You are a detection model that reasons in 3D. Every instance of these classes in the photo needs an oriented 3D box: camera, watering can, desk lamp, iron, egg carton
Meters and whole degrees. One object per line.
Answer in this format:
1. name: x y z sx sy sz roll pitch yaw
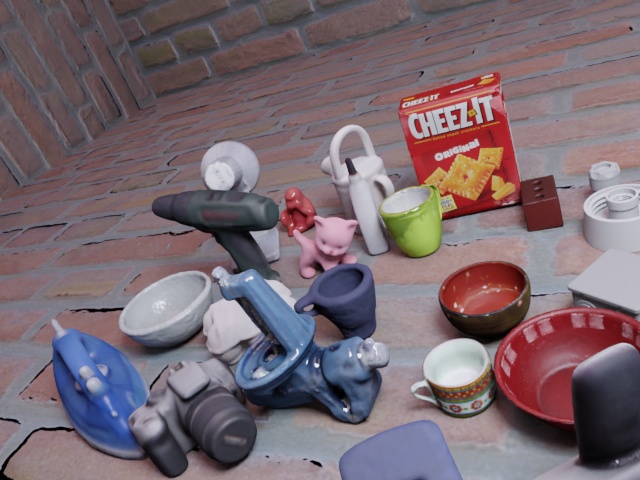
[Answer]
1. camera: -0.151 0.221 0.708 0.143 0.101 0.136 -35 30 -23
2. watering can: 0.066 -0.116 1.048 0.172 0.194 0.101 -1 35 36
3. desk lamp: -0.161 -0.078 1.129 0.118 0.214 0.203 -21 27 3
4. iron: -0.324 0.203 0.824 0.119 0.142 0.257 -36 30 -24
5. egg carton: -0.107 0.123 0.884 0.150 0.069 0.107 -27 27 -8

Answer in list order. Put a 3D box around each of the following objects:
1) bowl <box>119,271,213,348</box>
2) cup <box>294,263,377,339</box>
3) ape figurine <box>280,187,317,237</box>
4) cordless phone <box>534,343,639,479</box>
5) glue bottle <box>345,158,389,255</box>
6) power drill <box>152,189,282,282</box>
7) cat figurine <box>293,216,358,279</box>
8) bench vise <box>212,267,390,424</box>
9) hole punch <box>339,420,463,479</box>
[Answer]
1. bowl: -0.249 0.129 0.975 0.167 0.075 0.167 -18 28 10
2. cup: 0.030 0.099 0.797 0.118 0.095 0.091 -24 27 -3
3. ape figurine: -0.045 -0.063 1.149 0.077 0.092 0.076 4 37 41
4. cordless phone: 0.196 0.167 0.449 0.147 0.185 0.094 -27 28 -8
5. glue bottle: 0.075 -0.062 0.968 0.037 0.173 0.078 -17 28 11
6. power drill: -0.161 0.003 0.989 0.229 0.209 0.076 -8 31 26
7. cat figurine: 0.009 0.003 0.960 0.127 0.118 0.067 1 35 38
8. bench vise: -0.026 0.111 0.681 0.207 0.220 0.121 -16 28 14
9. hole punch: 0.083 0.233 0.519 0.108 0.091 0.101 -23 27 -1
